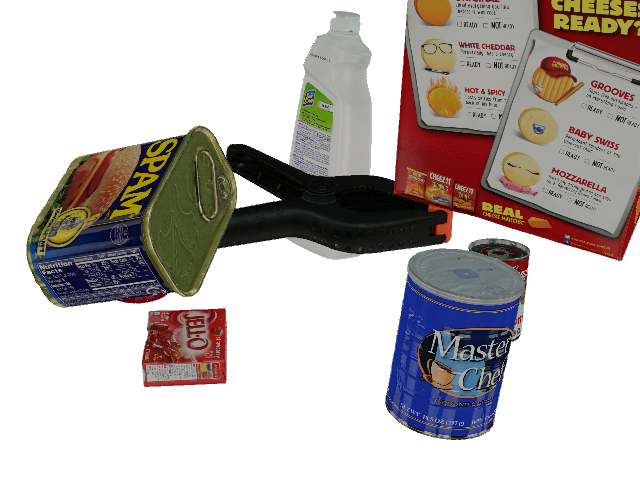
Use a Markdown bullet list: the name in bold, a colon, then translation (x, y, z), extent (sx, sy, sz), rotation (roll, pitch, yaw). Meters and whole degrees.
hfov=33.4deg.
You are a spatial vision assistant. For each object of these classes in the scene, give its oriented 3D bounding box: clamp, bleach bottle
- **clamp**: translation (-0.003, -0.030, 0.826), extent (0.210, 0.036, 0.164), rotation (4, 30, 6)
- **bleach bottle**: translation (0.017, -0.114, 1.133), extent (0.067, 0.251, 0.103), rotation (-10, 26, -42)

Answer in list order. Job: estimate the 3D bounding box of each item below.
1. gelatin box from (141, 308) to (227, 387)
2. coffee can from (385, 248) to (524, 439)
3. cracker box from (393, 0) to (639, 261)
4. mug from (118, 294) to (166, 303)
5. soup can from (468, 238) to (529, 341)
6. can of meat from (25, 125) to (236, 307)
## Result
- **gelatin box**: translation (-0.122, 0.095, 0.968), extent (0.073, 0.030, 0.089), rotation (-2, 28, -3)
- **coffee can**: translation (0.118, 0.091, 0.955), extent (0.103, 0.140, 0.103), rotation (7, 22, -3)
- **cracker box**: translation (0.139, -0.106, 0.674), extent (0.164, 0.214, 0.072), rotation (18, 43, 19)
- **mug**: translation (-0.212, 0.012, 1.190), extent (0.093, 0.081, 0.117), rotation (-19, 35, -39)
- **soup can**: translation (0.196, 0.057, 1.201), extent (0.068, 0.102, 0.068), rotation (2, 19, -1)
- **can of meat**: translation (-0.104, -0.012, 0.591), extent (0.084, 0.057, 0.102), rotation (-9, 38, 24)
